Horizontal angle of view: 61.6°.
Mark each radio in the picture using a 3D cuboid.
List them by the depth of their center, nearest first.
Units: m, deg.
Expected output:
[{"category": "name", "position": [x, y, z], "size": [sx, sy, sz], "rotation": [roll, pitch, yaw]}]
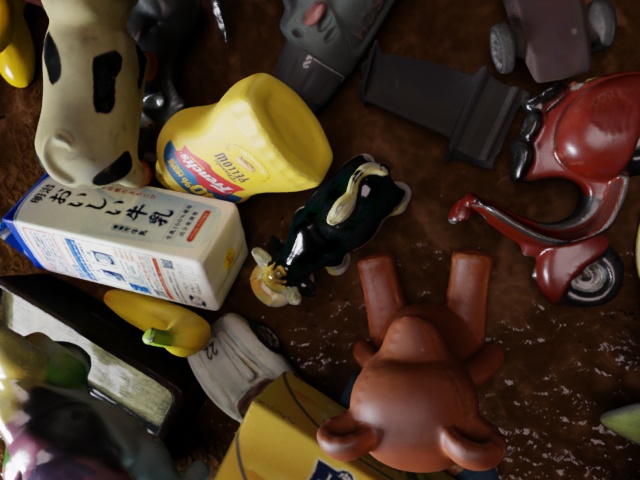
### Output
[{"category": "radio", "position": [-0.233, 0.137, 0.528], "size": [0.230, 0.073, 0.131], "rotation": [27, 98, 13]}]

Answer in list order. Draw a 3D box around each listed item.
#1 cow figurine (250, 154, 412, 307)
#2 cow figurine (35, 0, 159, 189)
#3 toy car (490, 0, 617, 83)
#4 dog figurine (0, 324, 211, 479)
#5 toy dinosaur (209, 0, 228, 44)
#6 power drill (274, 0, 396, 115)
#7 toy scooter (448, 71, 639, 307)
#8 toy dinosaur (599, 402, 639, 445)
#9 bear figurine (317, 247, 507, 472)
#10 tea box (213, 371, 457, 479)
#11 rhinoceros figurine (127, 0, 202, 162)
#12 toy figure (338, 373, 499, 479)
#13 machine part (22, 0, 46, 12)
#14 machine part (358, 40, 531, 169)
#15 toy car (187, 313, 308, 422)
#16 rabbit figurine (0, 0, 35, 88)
[{"category": "cow figurine", "position": [0.000, 0.001, 0.452], "size": [0.068, 0.098, 0.167], "rotation": [45, 101, 3]}, {"category": "cow figurine", "position": [-0.179, -0.136, 0.414], "size": [0.086, 0.127, 0.194], "rotation": [7, 96, 2]}, {"category": "toy car", "position": [0.166, -0.220, 0.426], "size": [0.089, 0.053, 0.202], "rotation": [-13, 84, 4]}, {"category": "dog figurine", "position": [-0.206, 0.164, 0.401], "size": [0.219, 0.191, 0.108], "rotation": [45, 109, -8]}, {"category": "toy dinosaur", "position": [-0.070, -0.385, 0.415], "size": [0.131, 0.192, 0.404], "rotation": [4, 91, 17]}, {"category": "power drill", "position": [-0.035, -0.205, 0.416], "size": [0.207, 0.086, 0.232], "rotation": [33, 104, -32]}, {"category": "toy scooter", "position": [0.178, -0.045, 0.415], "size": [0.135, 0.075, 0.183], "rotation": [15, 99, 10]}, {"category": "toy dinosaur", "position": [0.302, 0.151, 0.357], "size": [0.199, 0.105, 0.470], "rotation": [17, 109, 6]}, {"category": "bear figurine", "position": [0.069, 0.074, 0.384], "size": [0.120, 0.196, 0.131], "rotation": [-3, 89, 18]}, {"category": "tea box", "position": [0.012, 0.191, 0.408], "size": [0.170, 0.068, 0.098], "rotation": [28, 106, 14]}, {"category": "rhinoceros figurine", "position": [-0.172, -0.155, 0.513], "size": [0.112, 0.073, 0.190], "rotation": [22, 95, 2]}, {"category": "toy figure", "position": [0.086, 0.168, 0.448], "size": [0.155, 0.064, 0.057], "rotation": [29, 104, 10]}, {"category": "machine part", "position": [-0.253, -0.300, 0.504], "size": [0.179, 0.056, 0.179], "rotation": [1, 80, -6]}, {"category": "machine part", "position": [0.096, -0.117, 0.455], "size": [0.139, 0.039, 0.084], "rotation": [27, 103, 11]}, {"category": "toy car", "position": [-0.036, 0.154, 0.485], "size": [0.073, 0.056, 0.202], "rotation": [-45, 80, 11]}, {"category": "rabbit figurine", "position": [-0.365, -0.230, 0.540], "size": [0.162, 0.122, 0.173], "rotation": [44, 82, 8]}]
